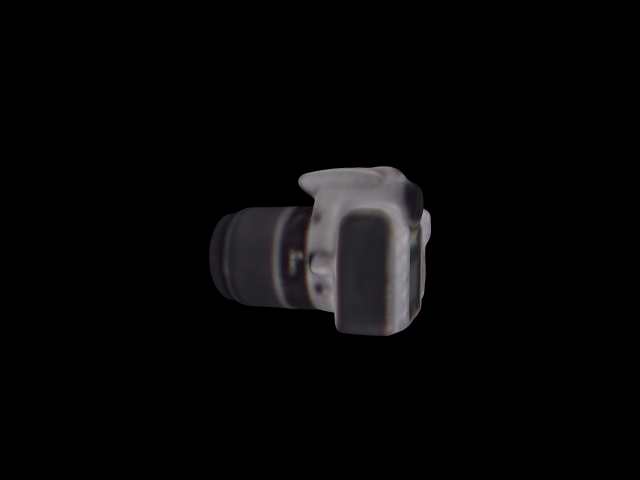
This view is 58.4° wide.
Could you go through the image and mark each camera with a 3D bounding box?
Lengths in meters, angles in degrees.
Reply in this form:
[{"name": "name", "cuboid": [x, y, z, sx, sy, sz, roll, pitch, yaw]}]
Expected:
[{"name": "camera", "cuboid": [0.004, 0.001, 0.400, 0.136, 0.101, 0.143, 1, 4, 16]}]
